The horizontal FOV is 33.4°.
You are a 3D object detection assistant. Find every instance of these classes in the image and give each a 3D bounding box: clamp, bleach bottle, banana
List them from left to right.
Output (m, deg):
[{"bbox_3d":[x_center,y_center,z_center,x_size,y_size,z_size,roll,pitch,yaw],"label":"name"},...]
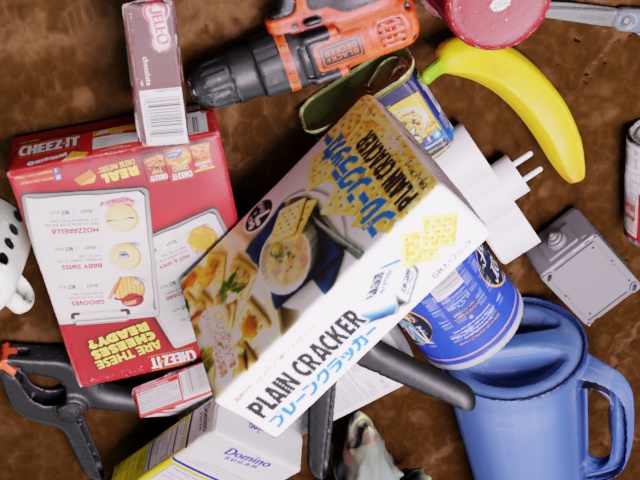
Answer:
[{"bbox_3d":[-0.226,0.154,0.972,0.171,0.039,0.120,32,105,-24],"label":"clamp"},{"bbox_3d":[-0.041,0.140,0.987,0.251,0.068,0.102,-29,118,11],"label":"bleach bottle"},{"bbox_3d":[0.009,0.102,0.914,0.165,0.036,0.210,-36,97,18],"label":"clamp"},{"bbox_3d":[0.157,-0.116,0.871,0.197,0.037,0.069,27,86,-31],"label":"banana"}]

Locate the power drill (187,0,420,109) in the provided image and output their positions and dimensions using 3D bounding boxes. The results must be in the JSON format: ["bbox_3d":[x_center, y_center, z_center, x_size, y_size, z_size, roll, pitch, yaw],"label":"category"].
[{"bbox_3d":[-0.031,-0.197,0.782,0.184,0.057,0.187,-20,126,-2],"label":"power drill"}]

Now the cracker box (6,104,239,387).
[{"bbox_3d":[-0.145,0.005,0.876,0.164,0.072,0.214,-12,124,-3],"label":"cracker box"}]

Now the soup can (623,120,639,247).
[{"bbox_3d":[0.301,-0.050,0.931,0.068,0.068,0.102,-11,122,-4],"label":"soup can"}]

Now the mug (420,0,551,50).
[{"bbox_3d":[0.114,-0.199,0.793,0.117,0.081,0.093,31,111,-26],"label":"mug"}]

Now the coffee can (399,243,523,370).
[{"bbox_3d":[0.098,0.030,0.920,0.103,0.103,0.140,-34,122,10],"label":"coffee can"}]

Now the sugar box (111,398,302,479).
[{"bbox_3d":[-0.104,0.203,0.949,0.093,0.048,0.176,31,130,-26],"label":"sugar box"}]

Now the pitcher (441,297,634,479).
[{"bbox_3d":[0.205,0.186,1.018,0.145,0.149,0.243,-20,127,-6],"label":"pitcher"}]

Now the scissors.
[{"bbox_3d":[0.257,-0.165,0.881,0.201,0.016,0.096,-10,123,-5],"label":"scissors"}]

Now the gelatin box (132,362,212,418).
[{"bbox_3d":[-0.108,0.129,0.936,0.089,0.030,0.073,-22,165,23],"label":"gelatin box"}]

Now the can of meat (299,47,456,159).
[{"bbox_3d":[0.049,-0.093,0.861,0.102,0.057,0.084,-32,124,9],"label":"can of meat"}]

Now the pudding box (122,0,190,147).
[{"bbox_3d":[-0.120,-0.137,0.781,0.039,0.090,0.113,-5,123,-6],"label":"pudding box"}]
